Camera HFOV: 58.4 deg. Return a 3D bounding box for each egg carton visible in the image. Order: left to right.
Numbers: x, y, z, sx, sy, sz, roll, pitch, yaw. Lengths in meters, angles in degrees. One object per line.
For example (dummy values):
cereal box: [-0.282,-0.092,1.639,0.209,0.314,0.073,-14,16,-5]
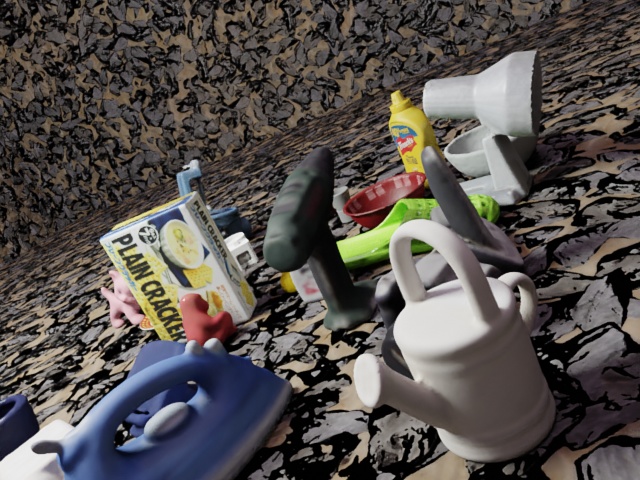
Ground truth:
egg carton: [-0.313,0.272,0.669,0.149,0.069,0.107,-4,28,48]

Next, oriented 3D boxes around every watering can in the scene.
watering can: [0.106,0.075,0.453,0.100,0.194,0.173,-8,25,43]

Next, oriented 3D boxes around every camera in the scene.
camera: [0.108,0.076,0.598,0.142,0.101,0.137,-5,28,47]

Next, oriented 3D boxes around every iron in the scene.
iron: [-0.148,0.182,0.584,0.259,0.142,0.118,-38,22,-33]

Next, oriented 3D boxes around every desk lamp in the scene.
desk lamp: [0.256,-0.161,0.872,0.202,0.214,0.118,-13,22,34]

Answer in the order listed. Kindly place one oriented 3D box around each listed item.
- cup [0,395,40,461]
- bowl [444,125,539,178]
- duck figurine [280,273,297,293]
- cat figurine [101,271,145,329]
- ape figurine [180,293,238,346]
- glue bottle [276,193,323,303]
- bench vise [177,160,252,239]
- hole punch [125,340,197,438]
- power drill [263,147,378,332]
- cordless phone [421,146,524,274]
cup: [-0.424,0.275,0.770,0.117,0.095,0.092,-18,20,22]
bowl: [0.309,-0.154,1.004,0.167,0.075,0.167,-23,18,8]
duck figurine: [-0.031,0.026,0.943,0.104,0.086,0.077,-29,19,-8]
cat figurine: [-0.386,0.107,1.143,0.127,0.118,0.067,-14,22,33]
ape figurine: [-0.180,0.121,0.872,0.077,0.092,0.076,-7,26,45]
glue bottle: [-0.024,0.008,0.843,0.078,0.173,0.037,-20,19,16]
bench vise: [-0.272,-0.052,1.263,0.121,0.220,0.208,-7,26,44]
hole punch: [-0.203,0.188,0.720,0.108,0.091,0.101,-10,24,39]
power drill: [0.007,0.003,0.761,0.075,0.209,0.230,-17,20,25]
cordless phone: [0.170,-0.041,0.701,0.094,0.185,0.147,-23,19,9]
